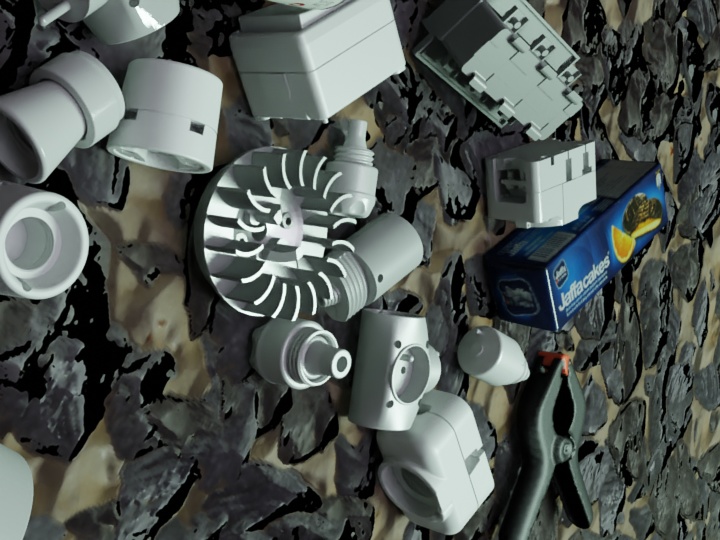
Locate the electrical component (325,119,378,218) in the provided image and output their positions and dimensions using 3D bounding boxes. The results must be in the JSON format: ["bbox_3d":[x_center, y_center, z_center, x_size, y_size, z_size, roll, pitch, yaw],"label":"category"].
[{"bbox_3d":[-0.005,-0.065,0.689,0.035,0.035,0.061,10,86,-49],"label":"electrical component"}]

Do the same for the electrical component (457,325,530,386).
[{"bbox_3d":[0.109,0.071,0.841,0.078,0.040,0.040,29,75,-48],"label":"electrical component"}]

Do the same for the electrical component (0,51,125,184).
[{"bbox_3d":[-0.147,-0.074,0.515,0.055,0.045,0.045,-45,128,-35],"label":"electrical component"}]

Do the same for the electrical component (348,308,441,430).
[{"bbox_3d":[0.030,0.068,0.746,0.079,0.044,0.077,5,93,-50],"label":"electrical component"}]

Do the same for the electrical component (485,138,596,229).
[{"bbox_3d":[0.143,-0.067,0.847,0.089,0.050,0.055,-22,113,-45],"label":"electrical component"}]

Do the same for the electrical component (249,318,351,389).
[{"bbox_3d":[-0.034,0.052,0.656,0.043,0.062,0.043,-12,106,-47],"label":"electrical component"}]

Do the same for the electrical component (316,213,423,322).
[{"bbox_3d":[0.000,0.000,0.700,0.081,0.043,0.043,-38,124,-38],"label":"electrical component"}]

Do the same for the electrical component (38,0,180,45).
[{"bbox_3d":[-0.132,-0.144,0.516,0.079,0.044,0.077,-52,132,-41],"label":"electrical component"}]

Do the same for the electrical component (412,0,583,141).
[{"bbox_3d":[0.106,-0.146,0.769,0.079,0.063,0.121,-41,141,17],"label":"electrical component"}]

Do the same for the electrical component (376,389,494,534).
[{"bbox_3d":[0.052,0.141,0.779,0.059,0.054,0.095,-42,127,-36],"label":"electrical component"}]

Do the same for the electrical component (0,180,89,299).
[{"bbox_3d":[-0.162,-0.014,0.508,0.055,0.047,0.055,-12,106,-47],"label":"electrical component"}]

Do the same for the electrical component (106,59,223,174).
[{"bbox_3d":[-0.100,-0.080,0.562,0.055,0.055,0.047,17,81,-49],"label":"electrical component"}]

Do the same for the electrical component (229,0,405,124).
[{"bbox_3d":[-0.021,-0.135,0.636,0.096,0.062,0.061,-40,125,-37],"label":"electrical component"}]

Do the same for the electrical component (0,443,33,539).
[{"bbox_3d":[-0.198,0.106,0.447,0.060,0.108,0.108,49,61,-35],"label":"electrical component"}]
